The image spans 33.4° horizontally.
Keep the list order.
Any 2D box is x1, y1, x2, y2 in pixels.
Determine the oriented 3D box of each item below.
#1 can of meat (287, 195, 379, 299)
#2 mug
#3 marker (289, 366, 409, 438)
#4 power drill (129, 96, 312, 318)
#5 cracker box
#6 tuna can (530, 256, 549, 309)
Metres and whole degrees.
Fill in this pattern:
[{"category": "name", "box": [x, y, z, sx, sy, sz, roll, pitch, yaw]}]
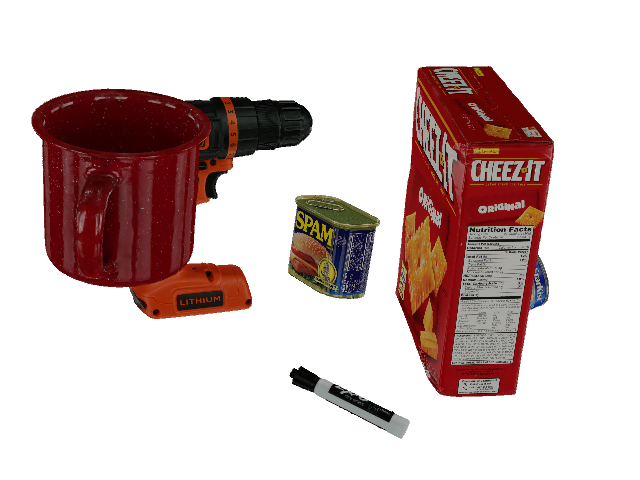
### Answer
[{"category": "can of meat", "box": [0.011, 0.007, 1.127, 0.057, 0.084, 0.102, -4, 21, -35]}, {"category": "mug", "box": [-0.108, -0.022, 0.566, 0.093, 0.081, 0.117, 6, 28, -2]}, {"category": "marker", "box": [0.025, 0.150, 0.998, 0.121, 0.020, 0.020, 25, 7, 15]}, {"category": "power drill", "box": [-0.097, -0.031, 0.924, 0.184, 0.188, 0.057, -5, 20, -18]}, {"category": "cracker box", "box": [0.112, -0.010, 0.839, 0.072, 0.214, 0.164, -2, 28, -8]}, {"category": "tuna can", "box": [0.209, 0.037, 1.156, 0.033, 0.086, 0.086, -21, 6, -16]}]
